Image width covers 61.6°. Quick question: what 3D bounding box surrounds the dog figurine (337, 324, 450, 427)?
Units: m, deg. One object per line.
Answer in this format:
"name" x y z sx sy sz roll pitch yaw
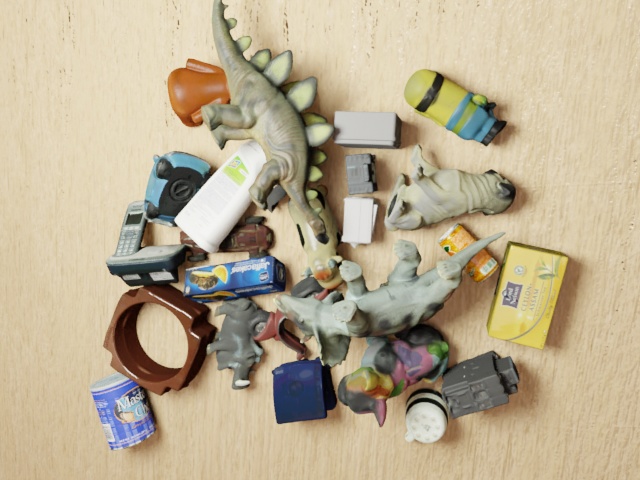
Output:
"dog figurine" 0.133 0.236 0.948 0.192 0.219 0.108 -13 98 16

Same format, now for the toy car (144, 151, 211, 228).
"toy car" -0.294 -0.111 1.071 0.103 0.109 0.161 49 118 47

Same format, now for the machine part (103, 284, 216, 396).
"machine part" -0.336 0.203 1.131 0.201 0.087 0.201 27 105 10

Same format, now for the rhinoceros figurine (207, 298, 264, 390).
"rhinoceros figurine" -0.168 0.210 1.100 0.112 0.073 0.190 5 97 2

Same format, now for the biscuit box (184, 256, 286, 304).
"biscuit box" -0.169 0.080 1.067 0.203 0.062 0.059 -11 63 19

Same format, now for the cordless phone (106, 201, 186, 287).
"cordless phone" -0.342 -0.004 1.092 0.147 0.088 0.184 -6 57 8

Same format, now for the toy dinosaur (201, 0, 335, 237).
"toy dinosaur" -0.097 -0.220 0.925 0.198 0.105 0.471 -31 94 -9

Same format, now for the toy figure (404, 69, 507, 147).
"toy figure" 0.230 -0.230 0.924 0.180 0.089 0.082 37 98 9

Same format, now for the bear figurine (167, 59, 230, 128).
"bear figurine" -0.185 -0.289 1.024 0.196 0.132 0.120 -10 97 -3

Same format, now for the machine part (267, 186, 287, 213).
"machine part" -0.058 -0.112 1.028 0.039 0.084 0.139 40 116 -20

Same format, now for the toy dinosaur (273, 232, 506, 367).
"toy dinosaur" 0.126 0.106 0.932 0.405 0.192 0.131 -14 55 -3

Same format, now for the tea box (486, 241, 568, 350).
"tea box" 0.362 0.095 0.947 0.098 0.068 0.169 11 101 12

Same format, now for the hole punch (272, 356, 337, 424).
"hole punch" -0.035 0.300 1.068 0.142 0.092 0.115 -13 91 19

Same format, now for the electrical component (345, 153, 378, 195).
"electrical component" 0.074 -0.117 0.965 0.048 0.119 0.074 -5 99 14

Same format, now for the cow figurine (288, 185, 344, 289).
"cow figurine" -0.002 -0.003 0.996 0.086 0.127 0.194 -19 90 19

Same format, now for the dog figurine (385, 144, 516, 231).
"dog figurine" 0.228 -0.060 0.953 0.190 0.121 0.172 21 137 -7

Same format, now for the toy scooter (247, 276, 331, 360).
"toy scooter" -0.039 0.163 1.054 0.184 0.075 0.135 -33 108 6

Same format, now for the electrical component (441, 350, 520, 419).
"electrical component" 0.288 0.254 0.964 0.134 0.115 0.058 -25 96 16

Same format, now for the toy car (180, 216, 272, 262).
"toy car" -0.195 -0.001 1.085 0.202 0.053 0.089 -1 100 13

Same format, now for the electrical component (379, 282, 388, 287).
"electrical component" 0.147 0.117 1.016 0.102 0.045 0.078 29 102 9
